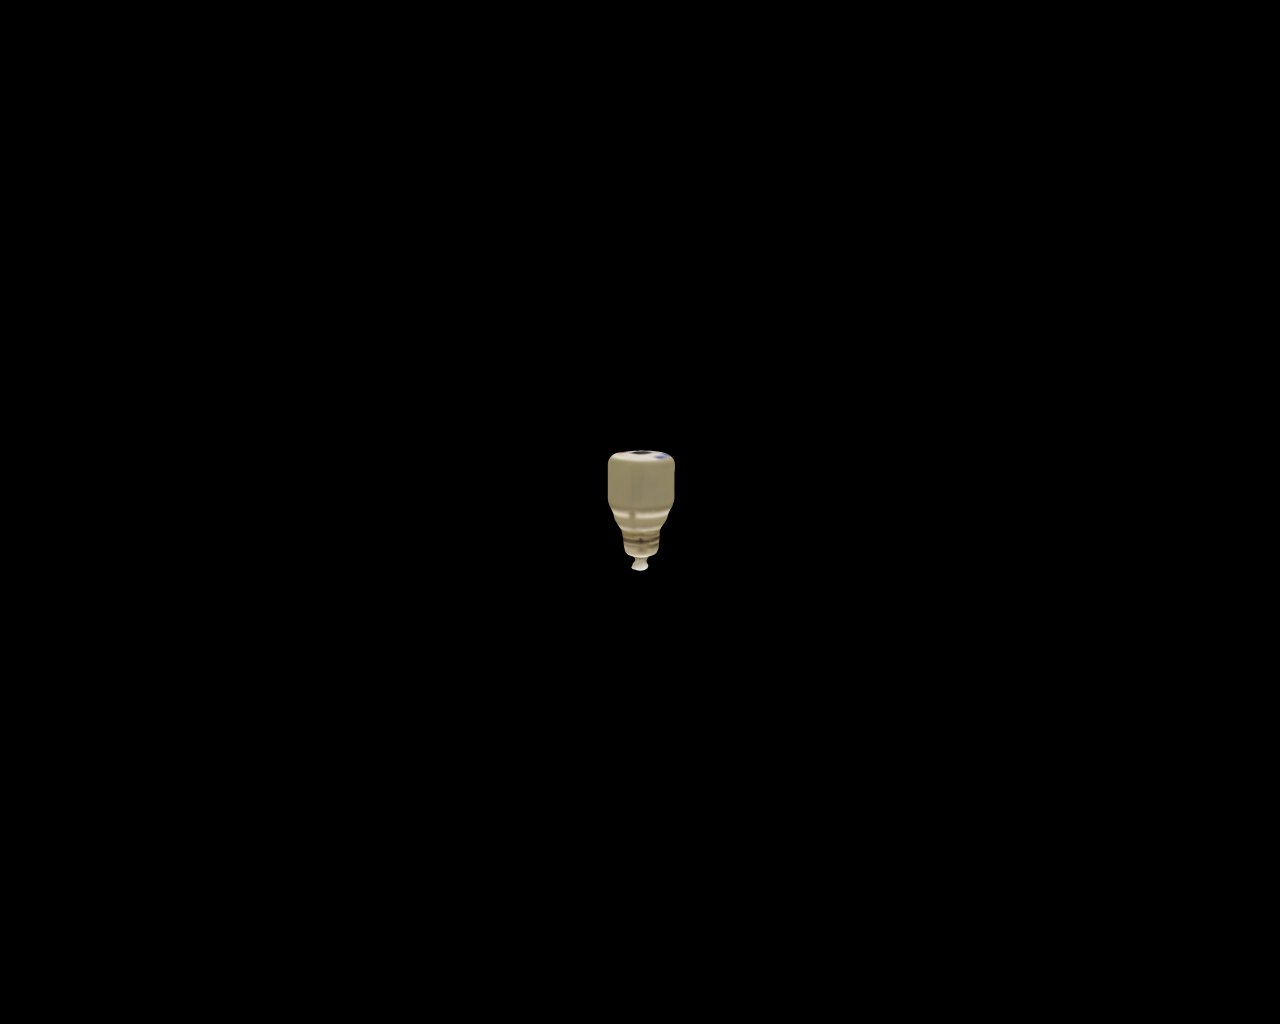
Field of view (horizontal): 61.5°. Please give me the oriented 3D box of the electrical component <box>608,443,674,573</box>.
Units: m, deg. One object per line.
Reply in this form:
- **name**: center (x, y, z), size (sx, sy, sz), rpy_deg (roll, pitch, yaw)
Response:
- **electrical component**: center (0.001, -0.003, 0.650), size (0.040, 0.078, 0.040), rpy_deg (0, 12, 0)
